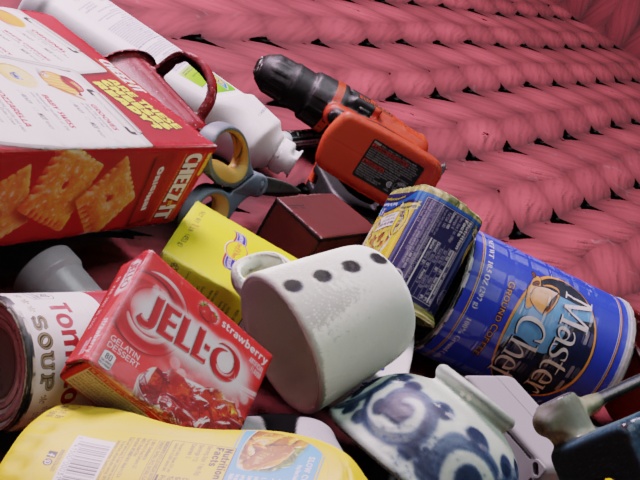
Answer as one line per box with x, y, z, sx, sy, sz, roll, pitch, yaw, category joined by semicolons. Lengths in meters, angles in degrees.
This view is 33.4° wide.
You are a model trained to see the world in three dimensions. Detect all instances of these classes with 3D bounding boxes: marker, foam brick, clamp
-0.023;-0.094;1.001;0.020;0.020;0.120;41;27;21;marker
-0.005;0.001;0.802;0.053;0.051;0.078;42;27;26;foam brick
0.052;-0.009;0.900;0.171;0.039;0.120;32;19;14;clamp

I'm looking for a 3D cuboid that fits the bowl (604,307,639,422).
0.266;0.130;0.828;0.162;0.055;0.162;40;22;-20;bowl

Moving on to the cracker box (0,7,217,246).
-0.188;-0.072;0.623;0.164;0.072;0.213;39;20;19;cracker box

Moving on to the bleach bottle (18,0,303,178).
-0.129;-0.126;0.892;0.251;0.068;0.102;32;25;-4;bleach bottle

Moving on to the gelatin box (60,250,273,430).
-0.072;0.060;0.514;0.089;0.030;0.073;45;43;-22;gelatin box

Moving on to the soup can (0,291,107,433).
-0.122;0.059;0.540;0.102;0.069;0.069;1;38;-48;soup can

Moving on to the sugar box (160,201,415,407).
-0.023;0.048;0.700;0.176;0.048;0.093;28;24;-4;sugar box

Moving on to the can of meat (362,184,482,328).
0.063;0.010;0.758;0.057;0.084;0.102;30;-8;-13;can of meat

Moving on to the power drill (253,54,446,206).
0.027;-0.098;0.940;0.184;0.057;0.187;27;16;-14;power drill

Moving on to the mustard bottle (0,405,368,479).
-0.037;0.118;0.437;0.192;0.058;0.096;4;31;11;mustard bottle

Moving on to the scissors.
-0.060;-0.028;0.816;0.016;0.096;0.201;20;-10;19;scissors

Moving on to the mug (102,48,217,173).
-0.121;-0.084;0.763;0.081;0.117;0.093;46;0;21;mug

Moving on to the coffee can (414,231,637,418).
0.145;0.062;0.792;0.140;0.103;0.103;25;25;-11;coffee can
